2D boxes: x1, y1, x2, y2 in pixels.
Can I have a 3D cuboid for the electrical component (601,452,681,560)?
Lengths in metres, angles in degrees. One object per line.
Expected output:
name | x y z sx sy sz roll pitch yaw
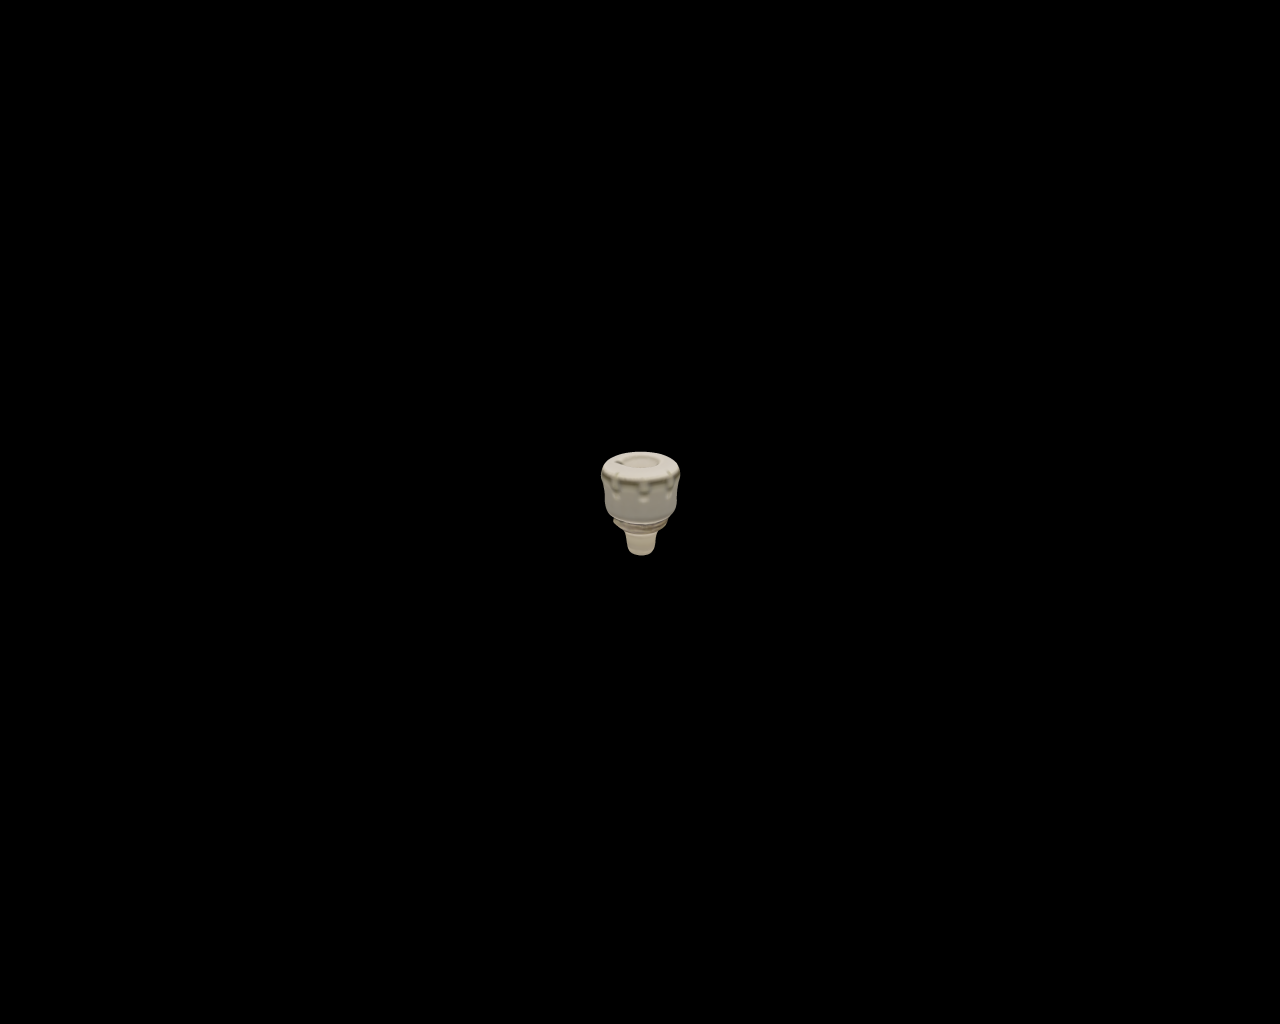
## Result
electrical component | 0.001 -0.003 0.650 0.048 0.062 0.048 0 22 0
